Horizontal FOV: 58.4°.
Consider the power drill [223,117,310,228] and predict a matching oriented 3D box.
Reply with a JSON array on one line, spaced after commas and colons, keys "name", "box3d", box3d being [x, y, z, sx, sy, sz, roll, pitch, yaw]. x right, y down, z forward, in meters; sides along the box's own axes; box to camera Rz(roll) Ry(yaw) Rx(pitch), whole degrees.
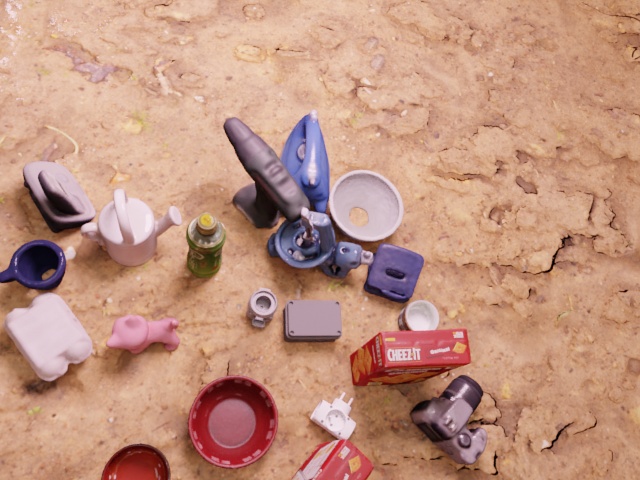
[{"name": "power drill", "box3d": [-0.119, -0.114, 1.150, 0.076, 0.208, 0.229, -41, 82, -23]}]

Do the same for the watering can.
[{"name": "watering can", "box3d": [-0.352, -0.032, 1.071, 0.173, 0.194, 0.101, -30, 78, -22]}]

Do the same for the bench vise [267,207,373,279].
[{"name": "bench vise", "box3d": [0.009, -0.007, 1.132, 0.208, 0.219, 0.121, -2, 69, -14]}]

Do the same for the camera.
[{"name": "camera", "box3d": [0.276, 0.344, 1.122, 0.143, 0.100, 0.137, 44, 66, 6]}]

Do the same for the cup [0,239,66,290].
[{"name": "cup", "box3d": [-0.520, 0.062, 1.049, 0.118, 0.095, 0.091, -23, 76, -20]}]

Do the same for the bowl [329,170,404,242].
[{"name": "bowl", "box3d": [0.093, -0.063, 1.253, 0.167, 0.074, 0.167, 5, 68, -11]}]

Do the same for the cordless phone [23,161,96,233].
[{"name": "cordless phone", "box3d": [-0.499, -0.105, 1.070, 0.094, 0.185, 0.147, -35, 80, -22]}]

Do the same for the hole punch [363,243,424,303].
[{"name": "hole punch", "box3d": [0.157, 0.071, 1.206, 0.109, 0.091, 0.101, 18, 66, -6]}]

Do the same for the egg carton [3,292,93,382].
[{"name": "egg carton", "box3d": [-0.485, 0.171, 1.029, 0.107, 0.069, 0.150, -38, 81, -23]}]

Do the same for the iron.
[{"name": "iron", "box3d": [-0.025, -0.193, 1.239, 0.119, 0.141, 0.258, 5, 68, -11]}]

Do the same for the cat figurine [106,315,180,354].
[{"name": "cat figurine", "box3d": [-0.321, 0.166, 1.043, 0.128, 0.117, 0.067, -7, 71, -15]}]
